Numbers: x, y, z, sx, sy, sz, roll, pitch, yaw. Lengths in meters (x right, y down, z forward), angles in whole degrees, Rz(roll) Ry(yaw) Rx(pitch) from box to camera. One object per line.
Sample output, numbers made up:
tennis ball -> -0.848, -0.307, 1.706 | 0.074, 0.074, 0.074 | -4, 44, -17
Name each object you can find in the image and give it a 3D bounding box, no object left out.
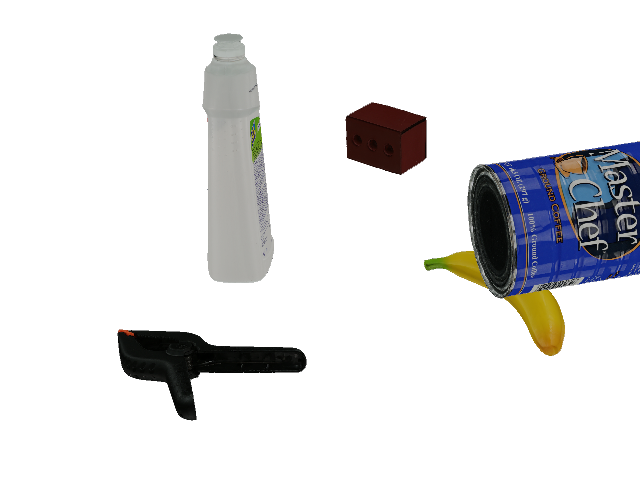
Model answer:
coffee can -> 0.194, -0.017, 0.809 | 0.140, 0.103, 0.103 | -9, 1, -8
clamp -> -0.143, 0.128, 1.087 | 0.210, 0.036, 0.164 | 9, 18, 34
foam brick -> 0.073, -0.114, 1.185 | 0.078, 0.053, 0.051 | 20, 38, 35
bleach bottle -> -0.086, -0.087, 1.089 | 0.068, 0.251, 0.102 | 1, 27, 3
banana -> 0.188, 0.054, 1.063 | 0.069, 0.037, 0.198 | -33, 36, -16
